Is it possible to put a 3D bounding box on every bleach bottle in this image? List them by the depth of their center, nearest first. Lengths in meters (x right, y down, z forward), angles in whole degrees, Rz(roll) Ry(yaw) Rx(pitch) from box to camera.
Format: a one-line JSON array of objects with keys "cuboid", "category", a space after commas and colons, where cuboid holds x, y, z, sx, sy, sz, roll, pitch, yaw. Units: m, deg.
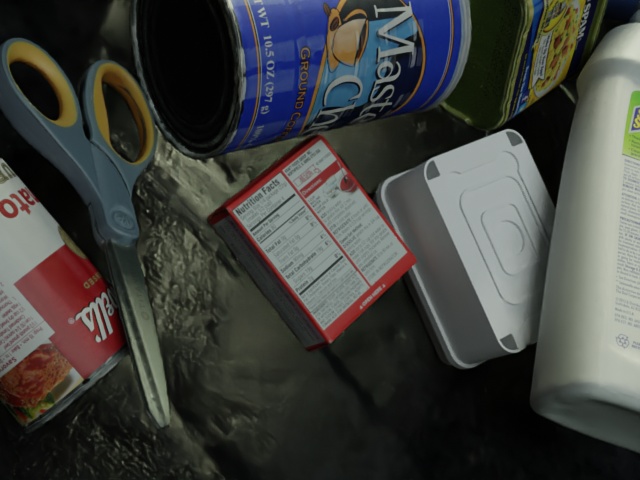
[{"cuboid": [0.177, -0.019, 0.571, 0.102, 0.068, 0.250, 21, 65, -17], "category": "bleach bottle"}]

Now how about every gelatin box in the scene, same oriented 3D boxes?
[{"cuboid": [-0.004, 0.001, 0.555, 0.073, 0.030, 0.089, -41, 97, -30], "category": "gelatin box"}]

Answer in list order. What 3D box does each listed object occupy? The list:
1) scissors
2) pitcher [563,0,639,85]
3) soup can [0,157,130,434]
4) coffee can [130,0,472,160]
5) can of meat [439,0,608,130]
[{"cuboid": [-0.104, -0.018, 0.458, 0.096, 0.016, 0.202, 30, 35, -32], "category": "scissors"}, {"cuboid": [0.224, -0.188, 0.688, 0.242, 0.149, 0.145, 3, 59, -31], "category": "pitcher"}, {"cuboid": [-0.132, 0.022, 0.456, 0.068, 0.069, 0.102, -43, 97, -31], "category": "soup can"}, {"cuboid": [-0.009, -0.104, 0.537, 0.140, 0.103, 0.103, -16, 84, -33], "category": "coffee can"}, {"cuboid": [0.110, -0.119, 0.583, 0.057, 0.102, 0.083, 35, 52, 26], "category": "can of meat"}]
